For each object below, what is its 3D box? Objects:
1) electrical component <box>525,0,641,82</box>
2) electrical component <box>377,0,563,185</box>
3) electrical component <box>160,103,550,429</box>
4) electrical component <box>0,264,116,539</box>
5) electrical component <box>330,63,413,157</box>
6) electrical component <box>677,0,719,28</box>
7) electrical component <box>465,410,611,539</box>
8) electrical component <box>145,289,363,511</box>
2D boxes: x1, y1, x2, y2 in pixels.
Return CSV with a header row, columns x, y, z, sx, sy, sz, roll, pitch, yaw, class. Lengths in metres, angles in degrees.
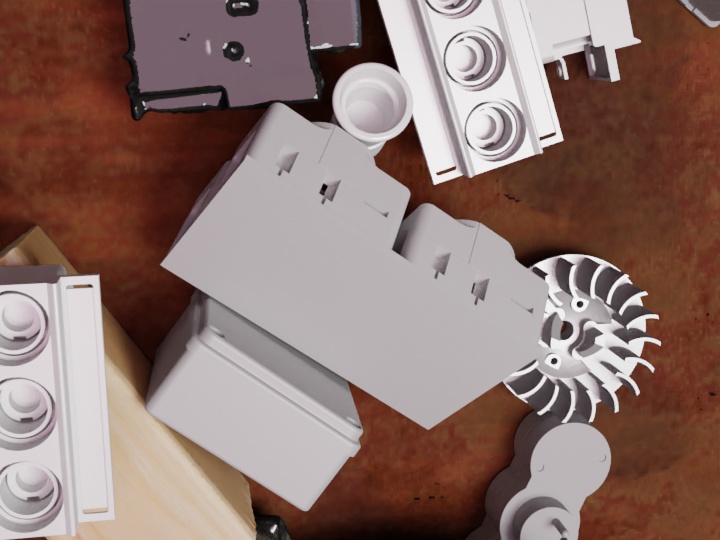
x,y,z,sx,sy,sz,roll,pitch,yaw,class
0.123,-0.147,0.627,0.064,0.042,0.081,-15,103,-4,electrical component
0.058,-0.120,0.612,0.079,0.063,0.121,-19,103,-4,electrical component
0.000,0.000,0.600,0.186,0.060,0.105,33,137,-14,electrical component
-0.162,0.061,0.522,0.079,0.063,0.121,-3,101,-9,electrical component
0.002,-0.086,0.609,0.044,0.065,0.044,1,81,-9,electrical component
0.212,-0.203,0.626,0.100,0.048,0.099,37,94,-14,electrical component
0.112,0.158,0.671,0.052,0.073,0.138,23,97,-12,electrical component
-0.060,0.069,0.610,0.109,0.108,0.056,35,97,-13,electrical component
